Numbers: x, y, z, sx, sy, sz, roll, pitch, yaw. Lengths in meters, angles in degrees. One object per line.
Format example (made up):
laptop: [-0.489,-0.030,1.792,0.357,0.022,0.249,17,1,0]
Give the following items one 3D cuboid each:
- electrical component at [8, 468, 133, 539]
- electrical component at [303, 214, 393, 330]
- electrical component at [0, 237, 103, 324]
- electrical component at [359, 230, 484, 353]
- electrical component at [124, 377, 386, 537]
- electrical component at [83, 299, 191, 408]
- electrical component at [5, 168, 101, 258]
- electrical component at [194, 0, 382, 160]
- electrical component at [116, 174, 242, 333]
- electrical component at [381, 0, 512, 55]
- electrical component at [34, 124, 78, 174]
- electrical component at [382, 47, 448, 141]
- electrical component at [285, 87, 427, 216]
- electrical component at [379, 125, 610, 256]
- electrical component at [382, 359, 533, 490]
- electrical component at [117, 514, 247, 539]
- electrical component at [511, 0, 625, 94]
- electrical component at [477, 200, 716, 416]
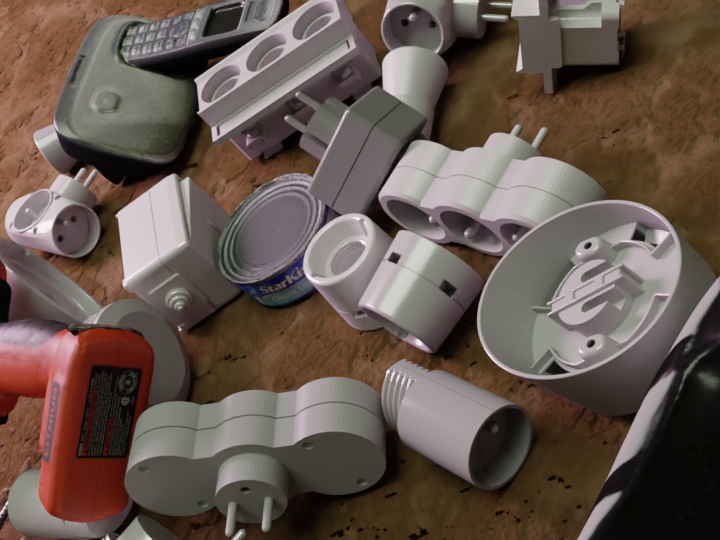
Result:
electrical component: [-0.172,0.142,0.656,0.081,0.043,0.043,-8,52,35]
electrical component: [0.000,0.000,0.629,0.055,0.047,0.055,-22,45,24]
electrical component: [-0.232,0.033,0.754,0.060,0.108,0.108,-51,40,1]
electrical component: [0.032,0.013,0.587,0.055,0.055,0.047,24,77,48]
electrical component: [-0.055,0.105,0.554,0.138,0.052,0.073,-10,41,9]
electrical component: [-0.151,0.062,0.679,0.051,0.080,0.080,-23,44,31]
electrical component: [-0.241,-0.051,0.877,0.077,0.044,0.079,10,64,44]
electrical component: [-0.051,-0.137,0.775,0.121,0.063,0.078,-31,42,16]
electrical component: [-0.119,-0.010,0.726,0.061,0.061,0.096,-34,41,13]
electrical component: [0.063,-0.175,0.722,0.079,0.044,0.077,8,41,17]
electrical component: [-0.246,-0.120,0.943,0.065,0.044,0.044,-34,41,6]
electrical component: [0.032,-0.106,0.698,0.044,0.044,0.065,-10,55,34]
electrical component: [-0.011,-0.081,0.661,0.047,0.077,0.065,-48,-10,-53]
electrical component: [0.080,-0.051,0.602,0.138,0.052,0.073,16,68,46]
electrical component: [0.041,0.073,0.536,0.081,0.043,0.043,22,72,48]
electrical component: [-0.079,0.167,0.551,0.073,0.052,0.138,-49,40,-6]
electrical component: [0.124,-0.147,0.634,0.064,0.081,0.042,3,56,15]
electrical component: [0.112,0.017,0.500,0.099,0.064,0.099,-40,31,31]
